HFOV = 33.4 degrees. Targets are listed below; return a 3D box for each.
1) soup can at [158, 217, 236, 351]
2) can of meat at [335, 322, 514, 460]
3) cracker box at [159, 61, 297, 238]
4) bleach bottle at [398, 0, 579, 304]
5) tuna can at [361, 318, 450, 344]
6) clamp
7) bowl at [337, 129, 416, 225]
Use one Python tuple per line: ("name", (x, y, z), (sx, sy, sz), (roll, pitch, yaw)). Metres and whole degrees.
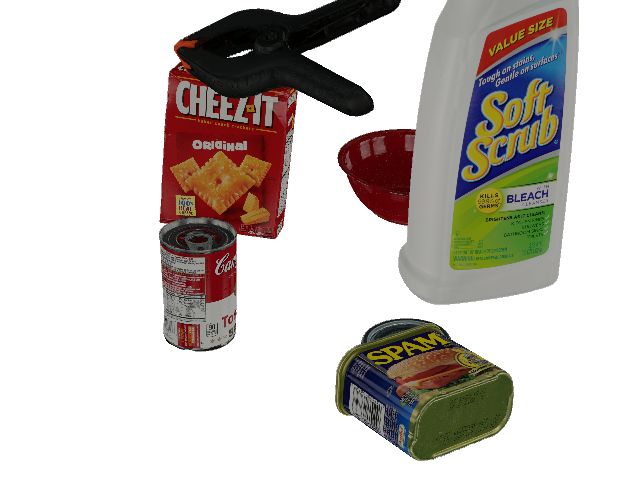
("soup can", (-0.108, 0.039, 0.950), (0.068, 0.102, 0.068), (2, 26, -1))
("can of meat", (0.076, 0.109, 0.767), (0.101, 0.057, 0.084), (-13, 27, -34))
("cracker box", (-0.124, -0.118, 1.423), (0.164, 0.214, 0.072), (9, 23, 6))
("bleach bottle", (0.099, -0.088, 0.624), (0.102, 0.251, 0.068), (-8, 28, -11))
("tuna can", (0.080, 0.107, 0.996), (0.086, 0.034, 0.086), (-3, 25, 1))
("clamp", (-0.022, -0.147, 0.789), (0.172, 0.120, 0.039), (11, -37, 24))
("bowl", (0.097, -0.059, 1.106), (0.162, 0.055, 0.162), (2, 29, -2))
